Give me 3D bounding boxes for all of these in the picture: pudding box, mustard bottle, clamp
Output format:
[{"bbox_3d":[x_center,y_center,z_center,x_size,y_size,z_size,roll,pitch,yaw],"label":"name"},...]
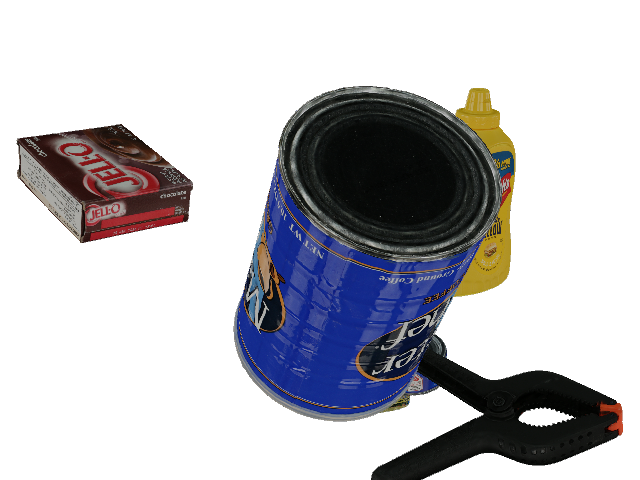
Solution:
[{"bbox_3d":[-0.163,-0.045,0.797,0.089,0.039,0.114,-13,34,-37],"label":"pudding box"},{"bbox_3d":[0.144,-0.048,1.009,0.096,0.192,0.058,-14,24,-38],"label":"mustard bottle"},{"bbox_3d":[0.148,0.157,0.912,0.210,0.036,0.164,4,42,22],"label":"clamp"}]

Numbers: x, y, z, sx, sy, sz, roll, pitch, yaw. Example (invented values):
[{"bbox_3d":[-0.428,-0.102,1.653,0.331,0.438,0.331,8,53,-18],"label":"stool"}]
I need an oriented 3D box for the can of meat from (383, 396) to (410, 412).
[{"bbox_3d":[0.073,0.180,1.410,0.102,0.084,0.057,-6,25,-21],"label":"can of meat"}]

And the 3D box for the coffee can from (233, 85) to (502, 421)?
[{"bbox_3d":[0.018,0.010,0.523,0.102,0.103,0.140,0,-38,-15],"label":"coffee can"}]

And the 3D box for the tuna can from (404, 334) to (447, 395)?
[{"bbox_3d":[0.093,0.128,1.147,0.086,0.034,0.086,-1,28,0],"label":"tuna can"}]
